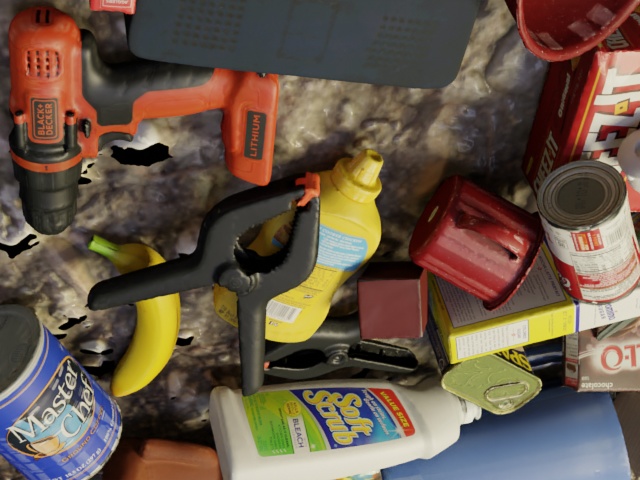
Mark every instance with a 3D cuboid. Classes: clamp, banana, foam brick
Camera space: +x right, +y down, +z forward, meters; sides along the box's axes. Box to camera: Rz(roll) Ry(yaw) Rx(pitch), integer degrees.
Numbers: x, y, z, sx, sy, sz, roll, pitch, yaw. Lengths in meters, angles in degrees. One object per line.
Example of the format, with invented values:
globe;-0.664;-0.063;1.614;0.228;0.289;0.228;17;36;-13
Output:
clamp;-0.060;0.032;0.842;0.164;0.036;0.210;38;116;-22
clamp;0.019;0.088;0.977;0.171;0.039;0.120;-5;134;-15
banana;-0.154;0.068;0.920;0.069;0.037;0.198;9;132;6
foam brick;0.063;0.050;0.897;0.053;0.078;0.051;-1;99;11

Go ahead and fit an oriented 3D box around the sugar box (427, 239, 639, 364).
sugar box;0.186;0.043;0.938;0.176;0.093;0.048;-12;135;-2

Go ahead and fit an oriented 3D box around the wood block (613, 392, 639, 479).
wood block;0.381;0.147;1.089;0.090;0.091;0.206;-1;133;-15

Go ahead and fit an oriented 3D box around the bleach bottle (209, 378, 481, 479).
bleach bottle;0.028;0.170;1.006;0.250;0.102;0.068;-8;146;-15

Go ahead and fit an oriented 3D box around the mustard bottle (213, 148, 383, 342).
mustard bottle;-0.006;0.001;0.873;0.096;0.058;0.192;21;125;-23

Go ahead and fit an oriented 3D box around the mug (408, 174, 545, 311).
mug;0.127;-0.001;0.862;0.081;0.117;0.093;28;86;-8

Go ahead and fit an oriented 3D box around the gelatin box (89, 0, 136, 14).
gelatin box;-0.124;-0.191;0.639;0.030;0.089;0.073;1;133;-17

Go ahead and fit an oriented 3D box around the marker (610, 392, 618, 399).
marker;0.297;0.125;1.096;0.020;0.020;0.121;-15;135;0

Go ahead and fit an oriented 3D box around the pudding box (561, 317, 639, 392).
pudding box;0.289;0.099;1.022;0.113;0.039;0.090;1;88;-13

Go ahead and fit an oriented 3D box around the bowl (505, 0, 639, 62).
bowl;0.168;-0.202;0.701;0.161;0.055;0.162;-29;141;-27

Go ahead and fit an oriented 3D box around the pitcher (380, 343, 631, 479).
pitcher;0.180;0.210;1.086;0.243;0.149;0.145;-12;150;2

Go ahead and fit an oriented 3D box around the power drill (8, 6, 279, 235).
power drill;-0.128;-0.078;0.768;0.187;0.057;0.184;-2;133;-13

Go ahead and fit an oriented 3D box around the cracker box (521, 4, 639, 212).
cracker box;0.285;-0.101;0.839;0.213;0.072;0.164;-3;134;-10

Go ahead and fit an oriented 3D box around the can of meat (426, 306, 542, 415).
can of meat;0.148;0.103;0.992;0.102;0.084;0.058;28;120;-34

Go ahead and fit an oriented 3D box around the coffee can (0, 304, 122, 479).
coffee can;-0.247;0.136;0.912;0.103;0.103;0.140;-22;135;7

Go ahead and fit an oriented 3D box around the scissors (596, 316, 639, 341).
scissors;0.307;0.024;0.922;0.202;0.016;0.096;-33;137;24

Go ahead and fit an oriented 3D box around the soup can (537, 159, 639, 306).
soup can;0.209;-0.005;0.821;0.068;0.068;0.102;-22;138;7
